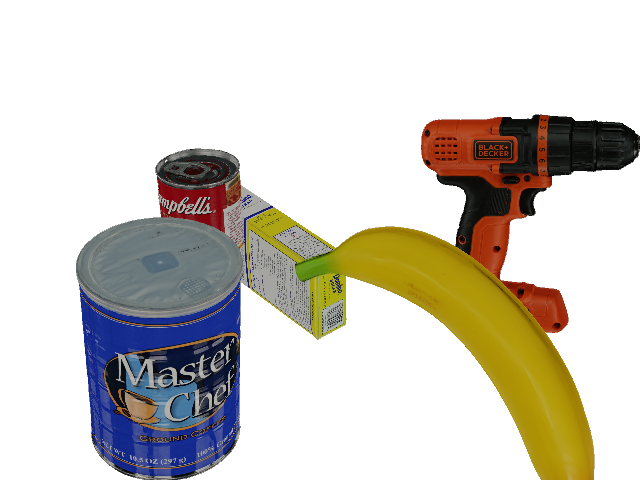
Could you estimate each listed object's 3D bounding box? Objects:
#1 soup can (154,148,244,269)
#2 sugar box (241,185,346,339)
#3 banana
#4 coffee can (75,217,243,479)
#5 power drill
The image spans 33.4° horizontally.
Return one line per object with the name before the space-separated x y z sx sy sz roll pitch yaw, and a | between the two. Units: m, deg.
soup can | -0.098 -0.016 0.881 0.068 0.102 0.068 -1 30 0
sugar box | -0.045 0.019 1.101 0.048 0.093 0.176 -25 42 -30
banana | 0.080 0.053 0.560 0.198 0.070 0.037 42 23 11
coffee can | -0.103 0.070 0.697 0.103 0.140 0.103 2 33 -2
power drill | 0.181 -0.016 0.932 0.185 0.188 0.057 3 13 18
